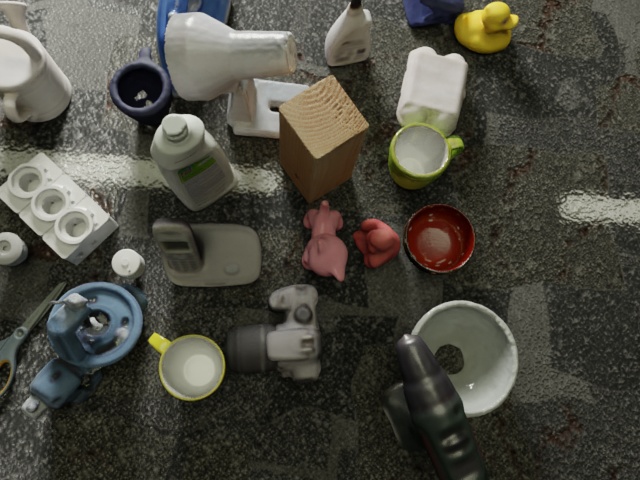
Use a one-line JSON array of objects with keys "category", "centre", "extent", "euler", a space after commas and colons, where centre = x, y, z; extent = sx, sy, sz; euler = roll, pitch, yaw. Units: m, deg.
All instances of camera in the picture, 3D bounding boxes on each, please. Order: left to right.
[{"category": "camera", "centre": [-0.067, 0.139, 0.836], "extent": [0.137, 0.101, 0.143], "euler": [-3, 78, -5]}]

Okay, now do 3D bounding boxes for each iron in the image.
[{"category": "iron", "centre": [-0.214, -0.375, 0.915], "extent": [0.118, 0.141, 0.258], "euler": [8, 77, -2]}]

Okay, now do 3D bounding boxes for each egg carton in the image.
[{"category": "egg carton", "centre": [0.188, -0.246, 0.956], "extent": [0.107, 0.069, 0.150], "euler": [13, 77, -1]}]

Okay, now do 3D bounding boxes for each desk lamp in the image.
[{"category": "desk lamp", "centre": [-0.112, -0.246, 0.858], "extent": [0.203, 0.213, 0.118], "euler": [4, 77, -3]}]

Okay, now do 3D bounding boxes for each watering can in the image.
[{"category": "watering can", "centre": [-0.454, -0.266, 0.846], "extent": [0.101, 0.194, 0.173], "euler": [-24, 80, -9]}]

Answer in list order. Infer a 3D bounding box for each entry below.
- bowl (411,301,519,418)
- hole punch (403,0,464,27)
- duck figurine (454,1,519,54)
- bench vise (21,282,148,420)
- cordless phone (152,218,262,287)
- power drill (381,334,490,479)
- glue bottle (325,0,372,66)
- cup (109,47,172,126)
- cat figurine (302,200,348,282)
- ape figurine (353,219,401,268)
[{"category": "bowl", "centre": [0.205, 0.178, 0.862], "extent": [0.167, 0.074, 0.167], "euler": [1, 78, -4]}, {"category": "hole punch", "centre": [0.199, -0.437, 0.987], "extent": [0.101, 0.091, 0.108], "euler": [-8, 78, -6]}, {"category": "duck figurine", "centre": [0.288, -0.374, 0.983], "extent": [0.104, 0.086, 0.077], "euler": [12, 77, -2]}, {"category": "bench vise", "centre": [-0.313, 0.145, 0.754], "extent": [0.121, 0.219, 0.207], "euler": [16, 77, 0]}, {"category": "cordless phone", "centre": [-0.159, 0.010, 0.814], "extent": [0.147, 0.185, 0.094], "euler": [-4, 78, -5]}, {"category": "power drill", "centre": [0.145, 0.239, 0.775], "extent": [0.076, 0.208, 0.229], "euler": [-24, 80, -9]}, {"category": "glue bottle", "centre": [0.051, -0.339, 0.912], "extent": [0.078, 0.173, 0.037], "euler": [-12, 79, -6]}, {"category": "cup", "centre": [-0.272, -0.233, 0.904], "extent": [0.091, 0.095, 0.118], "euler": [2, 78, -4]}, {"category": "cat figurine", "centre": [0.008, 0.003, 0.862], "extent": [0.067, 0.117, 0.128], "euler": [0, 78, -4]}, {"category": "ape figurine", "centre": [0.090, 0.003, 0.882], "extent": [0.076, 0.092, 0.078], "euler": [13, 77, -1]}]
